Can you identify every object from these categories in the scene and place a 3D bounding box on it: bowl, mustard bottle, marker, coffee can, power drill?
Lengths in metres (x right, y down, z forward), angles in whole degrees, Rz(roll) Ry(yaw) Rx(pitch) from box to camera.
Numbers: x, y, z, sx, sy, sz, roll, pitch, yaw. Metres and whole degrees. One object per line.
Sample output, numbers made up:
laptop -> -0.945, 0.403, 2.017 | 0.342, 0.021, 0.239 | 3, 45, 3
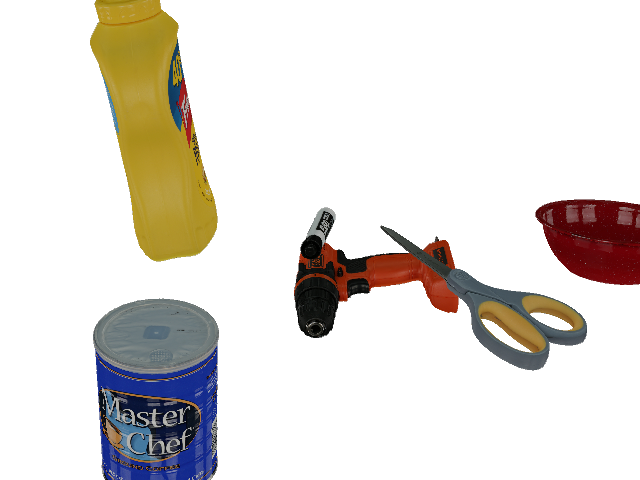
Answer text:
bowl -> 0.296, 0.004, 1.079 | 0.162, 0.055, 0.162 | 2, 17, -1
mustard bottle -> -0.113, -0.089, 0.711 | 0.058, 0.191, 0.096 | -9, 28, 1
marker -> -0.002, -0.007, 0.993 | 0.020, 0.020, 0.121 | 0, 16, 8
coffee can -> -0.138, 0.135, 0.909 | 0.103, 0.140, 0.103 | 2, 29, -1
power drill -> 0.063, 0.052, 1.236 | 0.187, 0.057, 0.184 | -2, 28, 1

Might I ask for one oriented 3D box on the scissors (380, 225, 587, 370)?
scissors -> 0.129, 0.035, 0.828 | 0.096, 0.016, 0.202 | -4, 31, -22
